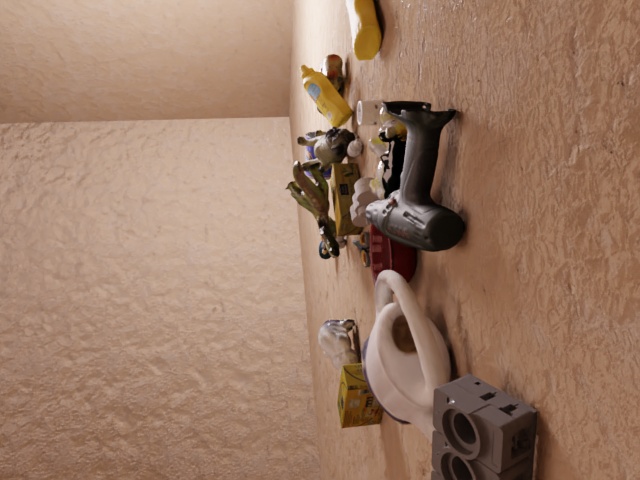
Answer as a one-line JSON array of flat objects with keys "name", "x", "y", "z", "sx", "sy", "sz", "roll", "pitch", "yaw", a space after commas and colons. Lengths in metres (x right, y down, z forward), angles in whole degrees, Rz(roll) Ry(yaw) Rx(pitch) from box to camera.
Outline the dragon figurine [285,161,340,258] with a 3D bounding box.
[{"name": "dragon figurine", "x": 0.004, "y": -0.069, "z": 1.373, "sx": 0.244, "sy": 0.122, "sz": 0.409, "roll": 64, "pitch": -175, "yaw": 5}]

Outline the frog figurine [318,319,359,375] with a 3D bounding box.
[{"name": "frog figurine", "x": 0.051, "y": 0.312, "z": 1.471, "sx": 0.135, "sy": 0.122, "sz": 0.163, "roll": 133, "pitch": 149, "yaw": -54}]

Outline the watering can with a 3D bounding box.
[{"name": "watering can", "x": 0.140, "y": 0.217, "z": 0.746, "sx": 0.219, "sy": 0.104, "sz": 0.355, "roll": 97, "pitch": 159, "yaw": -60}]
